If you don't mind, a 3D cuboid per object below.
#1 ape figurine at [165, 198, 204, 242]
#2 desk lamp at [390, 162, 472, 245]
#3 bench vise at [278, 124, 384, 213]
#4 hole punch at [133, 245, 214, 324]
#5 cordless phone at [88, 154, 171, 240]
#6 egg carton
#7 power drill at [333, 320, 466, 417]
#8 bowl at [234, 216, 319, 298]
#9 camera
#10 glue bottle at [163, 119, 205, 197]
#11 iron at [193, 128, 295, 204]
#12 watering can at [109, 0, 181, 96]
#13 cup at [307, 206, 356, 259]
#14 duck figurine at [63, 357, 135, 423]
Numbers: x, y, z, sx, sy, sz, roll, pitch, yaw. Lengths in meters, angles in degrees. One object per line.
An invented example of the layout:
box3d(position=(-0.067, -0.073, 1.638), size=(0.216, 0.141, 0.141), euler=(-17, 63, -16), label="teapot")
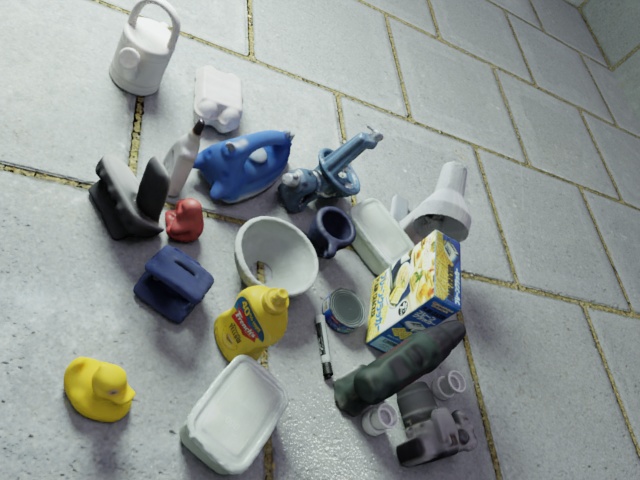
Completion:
box3d(position=(-0.232, -0.041, 0.998), size=(0.076, 0.092, 0.078), euler=(39, 45, -6), label="ape figurine")
box3d(position=(0.247, -0.066, 1.277), size=(0.118, 0.213, 0.203), euler=(27, 47, -17), label="desk lamp")
box3d(position=(0.029, -0.138, 1.166), size=(0.121, 0.219, 0.208), euler=(48, 44, 4), label="bench vise")
box3d(position=(-0.231, 0.060, 0.926), size=(0.109, 0.091, 0.101), euler=(37, 45, -8), label="hole punch")
box3d(position=(-0.294, -0.096, 0.927), size=(0.094, 0.184, 0.147), euler=(-25, 76, -44), label="cordless phone")
box3d(position=(-0.217, -0.299, 1.212), size=(0.107, 0.069, 0.150), euler=(13, 53, -29), label="egg carton")
box3d(position=(0.124, 0.223, 0.982), size=(0.230, 0.208, 0.075), euler=(-22, 73, -43), label="power drill")
box3d(position=(-0.091, 0.044, 1.052), size=(0.168, 0.074, 0.167), euler=(19, 50, -24), label="bowl")
box3d(position=(0.206, 0.327, 1.043), size=(0.144, 0.100, 0.136), euler=(2, 58, -35), label="camera")
box3d(position=(-0.239, -0.154, 1.016), size=(0.037, 0.172, 0.078), euler=(9, 55, -31), label="glue bottle")
box3d(position=(-0.124, -0.173, 1.136), size=(0.259, 0.141, 0.118), euler=(-28, 78, -44), label="iron")
box3d(position=(-0.329, -0.373, 1.095), size=(0.101, 0.193, 0.172), euler=(14, 52, -28), label="watering can")
box3d(position=(0.010, 0.004, 1.139), size=(0.092, 0.094, 0.118), euler=(24, 48, -20), label="cup")
box3d(position=(-0.297, 0.195, 0.784), size=(0.104, 0.086, 0.078), euler=(42, 44, -2), label="duck figurine")
